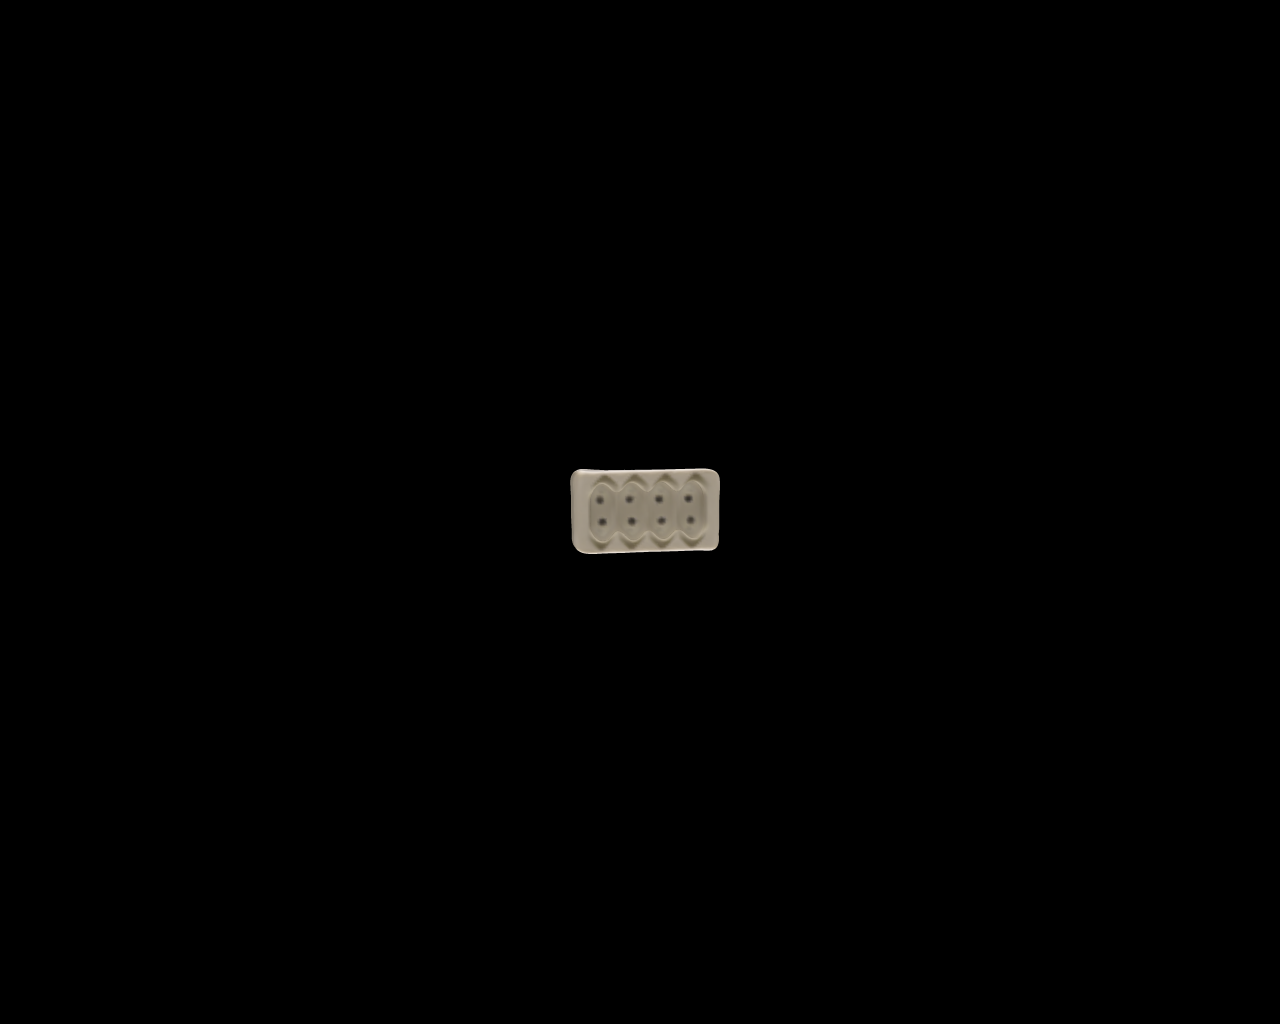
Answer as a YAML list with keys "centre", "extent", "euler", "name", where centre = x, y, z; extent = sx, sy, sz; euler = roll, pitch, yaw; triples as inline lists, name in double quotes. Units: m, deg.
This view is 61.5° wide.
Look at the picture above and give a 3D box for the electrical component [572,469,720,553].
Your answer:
- centre: [0.001, -0.003, 0.650]
  extent: [0.083, 0.047, 0.076]
  euler: [0, 4, -7]
  name: "electrical component"
